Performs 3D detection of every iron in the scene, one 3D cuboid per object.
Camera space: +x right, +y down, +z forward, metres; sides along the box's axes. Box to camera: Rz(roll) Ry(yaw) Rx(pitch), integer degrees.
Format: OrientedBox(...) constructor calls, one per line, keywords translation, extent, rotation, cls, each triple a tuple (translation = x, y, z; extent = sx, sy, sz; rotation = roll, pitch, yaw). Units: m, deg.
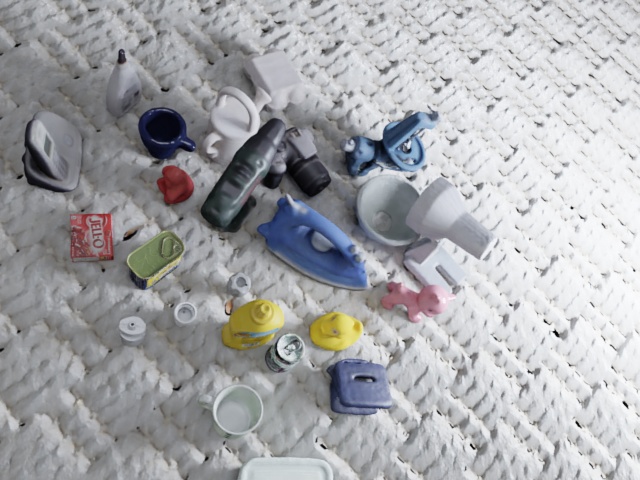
OrientedBox(translation=(0.010, 0.004, 1.140), extent=(0.258, 0.141, 0.119), rotation=(34, 62, -2), cls="iron")

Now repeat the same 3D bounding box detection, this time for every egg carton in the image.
OrientedBox(translation=(-0.103, -0.362, 1.295), extent=(0.107, 0.069, 0.150), rotation=(-27, 79, -25), cls="egg carton")

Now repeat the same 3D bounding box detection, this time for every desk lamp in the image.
OrientedBox(translation=(0.257, -0.004, 1.183), extent=(0.118, 0.213, 0.203), rotation=(-40, 84, -27), cls="desk lamp")

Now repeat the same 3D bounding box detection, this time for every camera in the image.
OrientedBox(translation=(-0.048, -0.158, 1.211), extent=(0.143, 0.100, 0.137), rotation=(-34, 81, -26), cls="camera")

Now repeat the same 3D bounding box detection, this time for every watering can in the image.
OrientedBox(translation=(-0.170, -0.244, 1.154), extent=(0.101, 0.194, 0.173), rotation=(22, 63, -8), cls="watering can")

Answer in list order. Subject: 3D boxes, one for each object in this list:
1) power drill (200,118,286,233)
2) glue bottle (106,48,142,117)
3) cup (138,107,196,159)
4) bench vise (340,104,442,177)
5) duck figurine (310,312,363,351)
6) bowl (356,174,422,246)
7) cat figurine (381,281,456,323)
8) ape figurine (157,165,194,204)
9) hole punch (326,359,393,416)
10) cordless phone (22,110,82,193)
OrientedBox(translation=(-0.151, -0.106, 1.095), extent=(0.075, 0.208, 0.230), rotation=(32, 62, -3), cls="power drill")
OrientedBox(translation=(-0.386, -0.316, 1.126), extent=(0.037, 0.173, 0.078), rotation=(38, 62, 1), cls="glue bottle")
OrientedBox(translation=(-0.304, -0.198, 1.148), extent=(0.118, 0.095, 0.092), rotation=(29, 63, -4), cls="cup")
OrientedBox(translation=(0.158, -0.202, 1.229), extent=(0.208, 0.219, 0.121), rotation=(-19, 75, -24), cls="bench vise")
OrientedBox(translation=(0.039, 0.171, 1.112), extent=(0.105, 0.086, 0.077), rotation=(-1, 69, -18), cls="duck figurine")
OrientedBox(translation=(0.147, -0.054, 1.246), extent=(0.168, 0.074, 0.167), rotation=(7, 67, -15), cls="bowl")
OrientedBox(translation=(0.206, 0.118, 1.169), extent=(0.128, 0.117, 0.067), rotation=(24, 63, -7), cls="cat figurine")
OrientedBox(translation=(-0.284, -0.115, 1.121), extent=(0.076, 0.092, 0.078), rotation=(15, 65, -11), cls="ape figurine")
OrientedBox(translation=(0.074, 0.274, 1.078), extent=(0.109, 0.091, 0.101), rotation=(7, 66, -15), cls="hole punch")
OrientedBox(translation=(-0.487, -0.182, 1.031), extent=(0.094, 0.185, 0.147), rotation=(0, 68, -17), cls="cordless phone")
